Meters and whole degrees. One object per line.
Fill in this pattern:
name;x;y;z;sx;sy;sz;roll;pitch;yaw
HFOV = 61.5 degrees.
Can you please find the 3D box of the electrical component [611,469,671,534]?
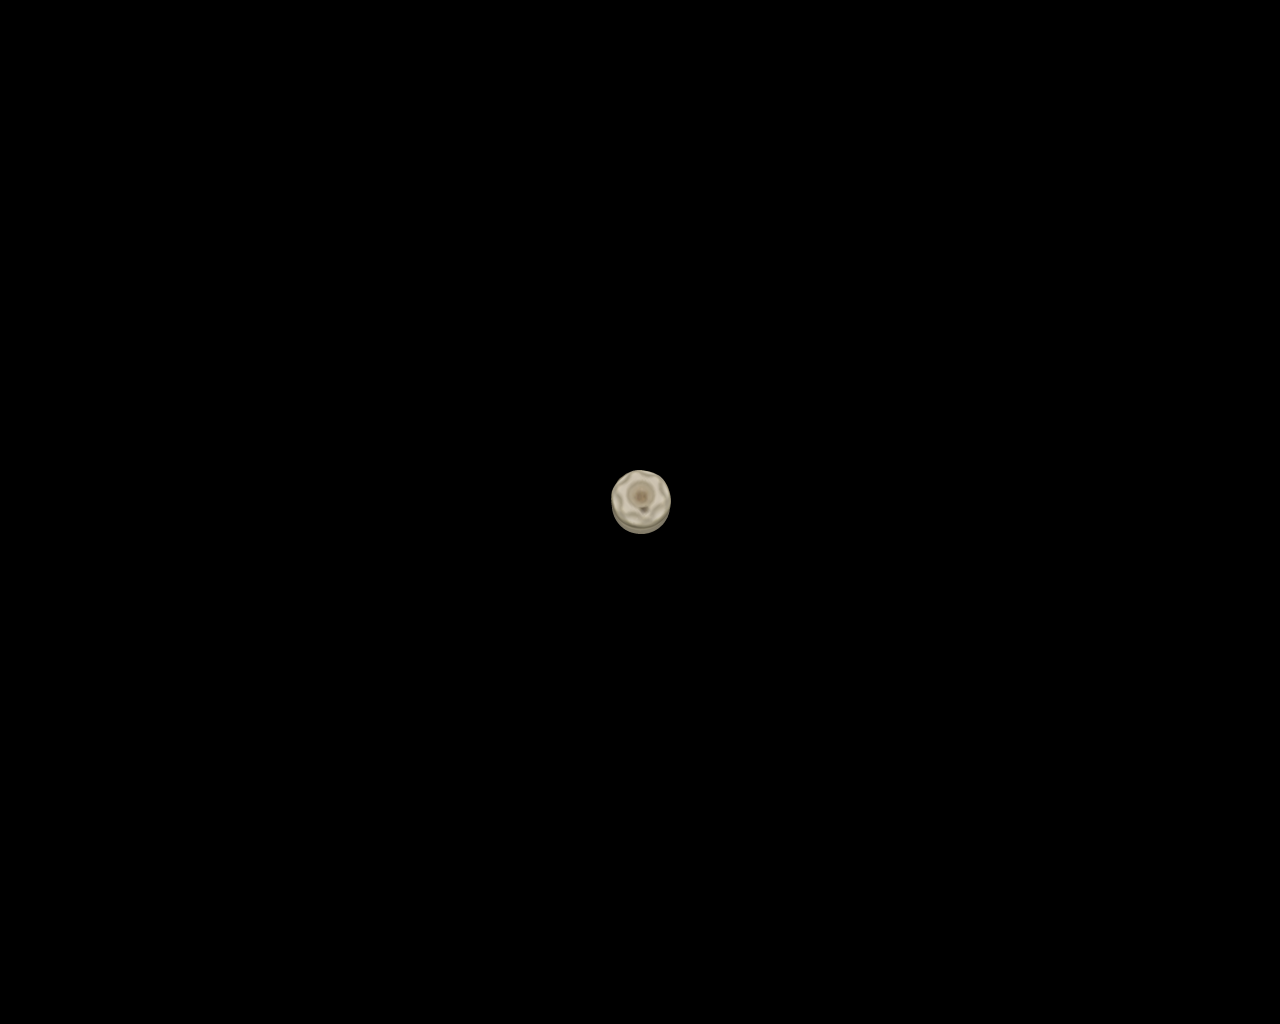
electrical component;0.001;-0.003;0.650;0.035;0.035;0.061;0;-15;0
